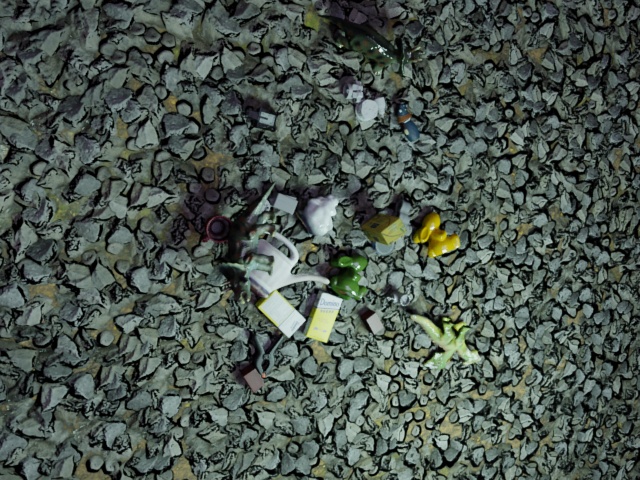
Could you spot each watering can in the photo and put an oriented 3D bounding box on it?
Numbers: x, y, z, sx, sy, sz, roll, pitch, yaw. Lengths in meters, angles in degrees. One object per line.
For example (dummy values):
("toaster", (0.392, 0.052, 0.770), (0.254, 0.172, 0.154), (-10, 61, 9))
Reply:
("watering can", (-0.152, 0.111, 1.826), (0.347, 0.103, 0.226), (40, 80, -4))

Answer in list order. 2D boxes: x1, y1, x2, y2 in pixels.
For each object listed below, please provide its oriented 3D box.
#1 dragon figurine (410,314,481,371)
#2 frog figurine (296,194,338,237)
("dragon figurine", (0.508, 0.440, 2.144), (0.409, 0.123, 0.241), (14, 99, -21))
("frog figurine", (0.006, -0.095, 1.879), (0.160, 0.122, 0.138), (-32, 88, -3))
